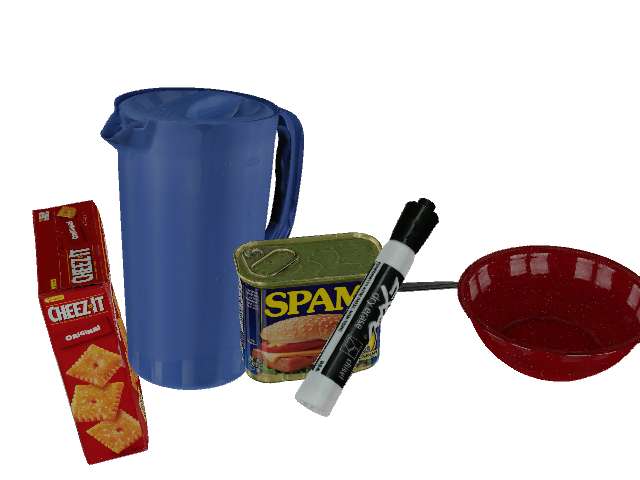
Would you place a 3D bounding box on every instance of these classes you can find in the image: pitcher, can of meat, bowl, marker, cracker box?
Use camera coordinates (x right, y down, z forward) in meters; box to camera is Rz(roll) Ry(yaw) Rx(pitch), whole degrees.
[{"bbox_3d":[-0.098,-0.005,0.905,0.149,0.243,0.145,5,20,4],"label":"pitcher"},{"bbox_3d":[-0.007,0.047,0.736,0.102,0.084,0.057,-5,30,-10],"label":"can of meat"},{"bbox_3d":[0.191,0.067,0.877,0.162,0.055,0.162,0,31,0],"label":"bowl"},{"bbox_3d":[0.025,0.030,0.528,0.020,0.121,0.020,28,-16,9],"label":"marker"},{"bbox_3d":[-0.233,0.091,1.083,0.072,0.214,0.164,-12,34,-10],"label":"cracker box"}]

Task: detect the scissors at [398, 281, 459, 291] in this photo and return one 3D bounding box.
[{"bbox_3d":[0.059,0.061,1.180,0.202,0.016,0.096,3,22,5],"label":"scissors"}]
